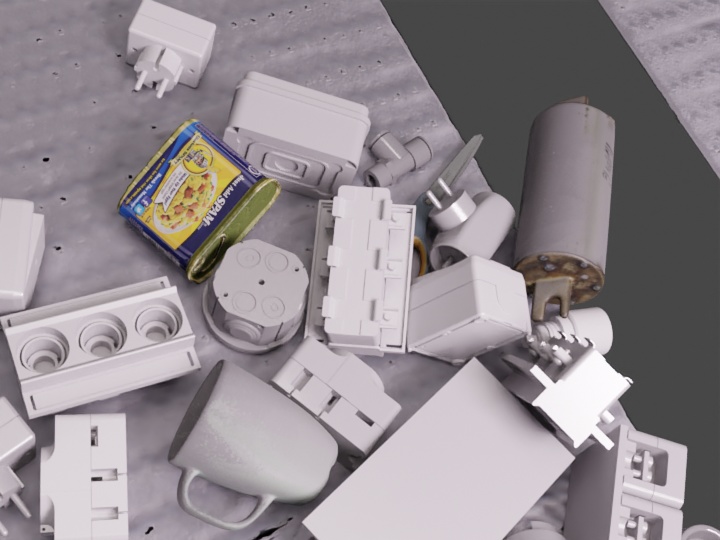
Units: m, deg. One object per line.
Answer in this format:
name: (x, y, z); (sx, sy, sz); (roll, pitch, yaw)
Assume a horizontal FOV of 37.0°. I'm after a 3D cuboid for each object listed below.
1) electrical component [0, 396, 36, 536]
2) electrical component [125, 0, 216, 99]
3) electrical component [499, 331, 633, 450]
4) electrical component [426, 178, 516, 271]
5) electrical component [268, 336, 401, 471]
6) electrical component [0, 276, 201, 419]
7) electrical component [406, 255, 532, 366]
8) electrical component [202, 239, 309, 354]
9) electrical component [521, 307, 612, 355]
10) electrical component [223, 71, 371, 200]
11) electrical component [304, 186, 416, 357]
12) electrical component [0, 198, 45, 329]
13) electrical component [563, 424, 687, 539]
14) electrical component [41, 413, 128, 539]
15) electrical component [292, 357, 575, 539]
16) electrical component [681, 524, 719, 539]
electrical component: (-0.253, 0.143, 0.724); (0.083, 0.047, 0.075); (-36, 78, -28)
electrical component: (-0.167, -0.178, 0.912); (0.066, 0.047, 0.076); (20, 61, -5)
electrical component: (0.154, 0.086, 0.811); (0.063, 0.121, 0.078); (-45, 92, -2)
electrical component: (0.084, -0.040, 0.897); (0.079, 0.044, 0.077); (51, 51, -13)
electrical component: (-0.020, 0.097, 0.810); (0.089, 0.050, 0.055); (37, 61, 5)
electrical component: (-0.186, 0.059, 0.774); (0.121, 0.063, 0.078); (-15, 64, -22)
electrical component: (0.078, 0.032, 0.850); (0.062, 0.096, 0.061); (20, 55, -39)
electrical component: (-0.080, 0.020, 0.832); (0.080, 0.051, 0.080); (6, 62, -12)
electrical component: (0.172, 0.054, 0.891); (0.078, 0.040, 0.040); (-6, 65, -18)
electrical component: (-0.055, -0.109, 0.890); (0.113, 0.078, 0.057); (16, 63, -7)
electrical component: (0.000, 0.000, 0.840); (0.079, 0.063, 0.121); (4, 72, 5)
electrical component: (-0.265, 0.001, 0.784); (0.061, 0.061, 0.096); (4, 63, -14)
electrical component: (0.194, 0.204, 0.791); (0.062, 0.089, 0.150); (18, 60, -6)
electrical component: (-0.190, 0.148, 0.737); (0.056, 0.050, 0.089); (0, 64, -16)
electrical component: (0.053, 0.168, 0.788); (0.105, 0.060, 0.186); (45, 61, 9)
electrical component: (0.254, 0.224, 0.822); (0.055, 0.047, 0.055); (6, 62, -12)
